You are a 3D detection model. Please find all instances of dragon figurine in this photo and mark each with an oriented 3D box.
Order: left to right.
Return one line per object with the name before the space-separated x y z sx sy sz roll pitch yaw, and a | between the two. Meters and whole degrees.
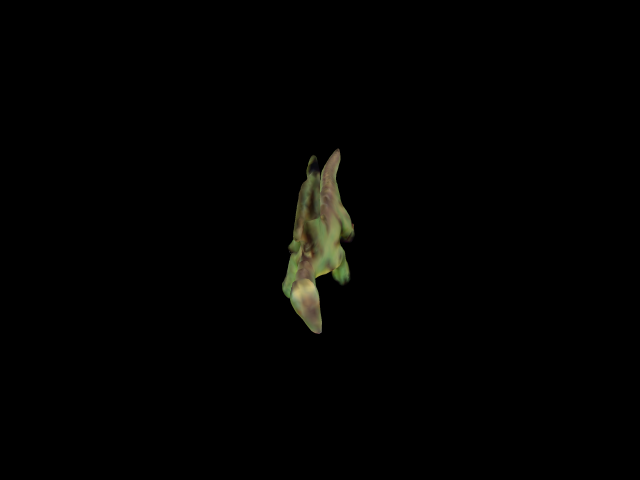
dragon figurine | 0.003 -0.043 0.850 0.122 0.419 0.238 4 -27 2
